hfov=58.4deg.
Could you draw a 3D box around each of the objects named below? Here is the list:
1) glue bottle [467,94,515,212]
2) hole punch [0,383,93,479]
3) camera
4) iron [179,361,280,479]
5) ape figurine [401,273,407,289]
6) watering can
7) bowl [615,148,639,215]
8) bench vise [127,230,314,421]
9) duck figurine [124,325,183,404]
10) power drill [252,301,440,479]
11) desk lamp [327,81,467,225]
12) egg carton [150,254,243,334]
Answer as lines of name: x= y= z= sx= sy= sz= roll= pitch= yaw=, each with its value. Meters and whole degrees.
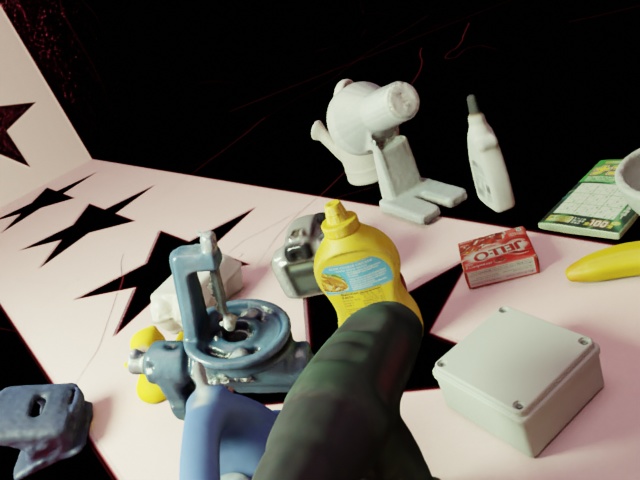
glue bottle: x=0.239 y=-0.129 z=0.830 sx=0.037 sy=0.173 sz=0.078 roll=-23 pitch=26 yaw=1
hole punch: x=-0.355 y=0.227 z=0.728 sx=0.101 sy=0.091 sz=0.108 roll=-25 pitch=26 yaw=-3
camera: x=0.008 y=0.003 z=0.849 sx=0.143 sy=0.101 sz=0.137 roll=-13 pitch=28 yaw=19
iron: x=-0.075 y=0.218 z=0.463 sx=0.118 sy=0.142 sz=0.258 roll=-22 pitch=26 yaw=1
ape figurine: x=0.069 y=0.051 z=0.720 sx=0.078 sy=0.092 sz=0.076 roll=-26 pitch=26 yaw=-6
watering can: x=0.064 y=-0.210 z=1.101 sx=0.172 sy=0.194 sz=0.101 roll=-15 pitch=27 yaw=15
bowl: x=0.431 y=-0.056 z=0.652 sx=0.167 sy=0.075 sz=0.167 roll=-18 pitch=26 yaw=10
bench vise: x=-0.132 y=0.104 z=0.634 sx=0.207 sy=0.220 sz=0.121 roll=-24 pitch=26 yaw=-3
duck figurine: x=-0.214 y=0.152 z=0.762 sx=0.077 sy=0.086 sz=0.105 roll=1 pitch=35 yaw=40
power drill: x=0.039 y=0.161 z=0.402 sx=0.075 sy=0.209 sz=0.230 roll=-9 pitch=29 yaw=26
desk lamp: x=0.118 y=-0.155 z=0.931 sx=0.118 sy=0.214 sz=0.202 roll=-32 pitch=28 yaw=-18
egg carton: x=-0.191 y=0.082 z=0.896 sx=0.107 sy=0.069 sz=0.150 roll=-5 pitch=31 yaw=32
